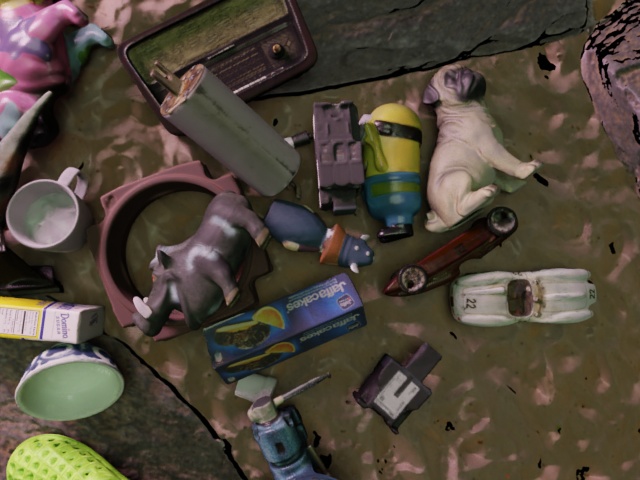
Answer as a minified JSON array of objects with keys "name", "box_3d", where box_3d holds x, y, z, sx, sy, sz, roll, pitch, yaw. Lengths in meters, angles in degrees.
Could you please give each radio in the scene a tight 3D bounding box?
[{"name":"radio","box_3d":[-0.126,-0.236,0.699,0.230,0.073,0.131,-29,105,-4]}]

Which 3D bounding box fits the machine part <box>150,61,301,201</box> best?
[{"name":"machine part","box_3d":[-0.105,-0.129,0.658,0.243,0.079,0.079,38,85,-34]}]

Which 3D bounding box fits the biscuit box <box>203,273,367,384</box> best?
[{"name":"biscuit box","box_3d":[-0.042,0.112,0.691,0.203,0.062,0.059,-23,54,-5]}]

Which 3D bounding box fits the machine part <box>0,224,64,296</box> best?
[{"name":"machine part","box_3d":[-0.375,0.033,0.656,0.084,0.138,0.039,3,58,0]}]

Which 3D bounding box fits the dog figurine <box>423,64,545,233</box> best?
[{"name":"dog figurine","box_3d":[0.173,-0.124,0.719,0.172,0.121,0.190,-31,78,-14]}]

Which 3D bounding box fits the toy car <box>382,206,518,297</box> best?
[{"name":"toy car","box_3d":[0.173,0.022,0.707,0.202,0.089,0.053,-33,86,-6]}]

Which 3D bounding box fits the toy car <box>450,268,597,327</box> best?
[{"name":"toy car","box_3d":[0.277,0.077,0.727,0.202,0.056,0.073,-2,87,-3]}]

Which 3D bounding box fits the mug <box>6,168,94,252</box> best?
[{"name":"mug","box_3d":[-0.324,-0.034,0.673,0.081,0.107,0.109,16,77,-5]}]

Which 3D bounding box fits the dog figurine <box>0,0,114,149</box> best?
[{"name":"dog figurine","box_3d":[-0.388,-0.222,0.682,0.191,0.108,0.219,40,88,-1]}]

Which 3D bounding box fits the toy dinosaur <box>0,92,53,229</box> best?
[{"name":"toy dinosaur","box_3d":[-0.470,-0.019,0.637,0.405,0.192,0.131,-23,51,-8]}]

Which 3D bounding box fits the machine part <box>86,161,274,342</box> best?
[{"name":"machine part","box_3d":[-0.176,0.014,0.690,0.201,0.087,0.201,-21,88,-6]}]

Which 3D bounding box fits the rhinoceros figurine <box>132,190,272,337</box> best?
[{"name":"rhinoceros figurine","box_3d":[-0.136,0.031,0.612,0.112,0.073,0.190,36,85,-2]}]

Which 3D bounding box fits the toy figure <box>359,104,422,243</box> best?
[{"name":"toy figure","box_3d":[0.097,-0.090,0.715,0.089,0.082,0.180,-6,83,-15]}]

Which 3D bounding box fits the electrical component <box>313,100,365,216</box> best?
[{"name":"electrical component","box_3d":[0.023,-0.099,0.693,0.058,0.115,0.134,-5,87,1]}]

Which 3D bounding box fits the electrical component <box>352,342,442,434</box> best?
[{"name":"electrical component","box_3d":[0.108,0.187,0.715,0.075,0.048,0.119,37,85,-1]}]

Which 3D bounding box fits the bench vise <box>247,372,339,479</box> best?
[{"name":"bench vise","box_3d":[-0.018,0.299,0.617,0.129,0.241,0.223,-12,104,-8]}]

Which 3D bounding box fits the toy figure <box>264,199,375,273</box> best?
[{"name":"toy figure","box_3d":[-0.001,-0.004,0.716,0.154,0.058,0.064,27,91,-6]}]
